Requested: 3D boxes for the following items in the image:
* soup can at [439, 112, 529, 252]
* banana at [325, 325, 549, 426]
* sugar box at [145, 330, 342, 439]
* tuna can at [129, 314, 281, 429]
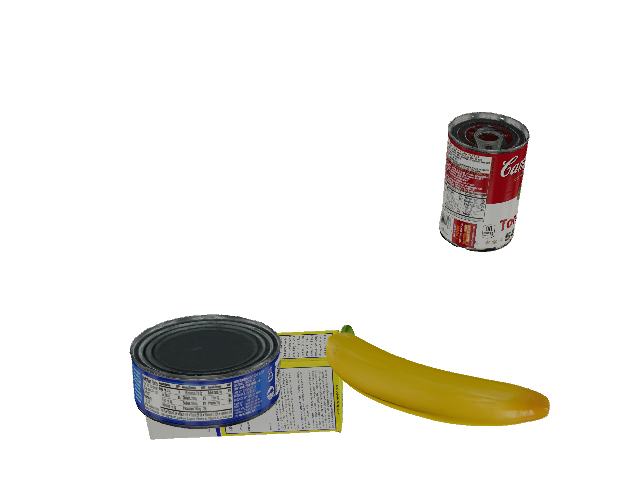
[{"bbox_3d":[0.139,-0.049,0.918,0.068,0.102,0.068,1,34,-1],"label":"soup can"},{"bbox_3d":[0.070,0.101,0.795,0.198,0.037,0.069,19,37,39],"label":"banana"},{"bbox_3d":[-0.069,0.128,0.945,0.176,0.093,0.048,-1,36,3],"label":"sugar box"},{"bbox_3d":[-0.065,0.074,0.611,0.086,0.034,0.086,-1,19,0],"label":"tuna can"}]
